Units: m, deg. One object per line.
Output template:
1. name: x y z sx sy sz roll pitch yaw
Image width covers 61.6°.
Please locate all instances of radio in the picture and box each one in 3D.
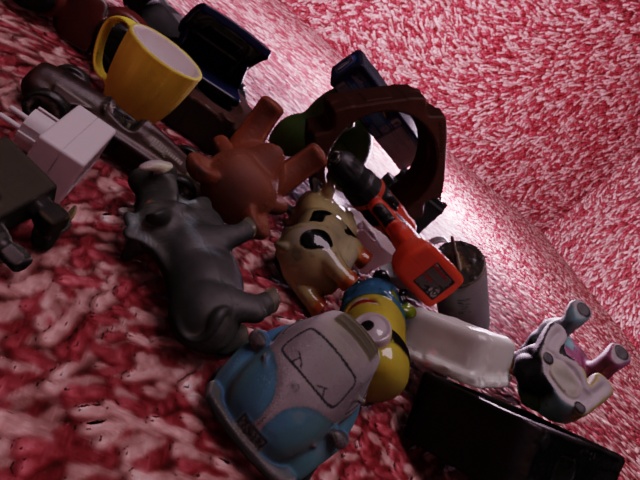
1. radio: 0.207 0.214 0.559 0.229 0.073 0.131 26 -7 -36

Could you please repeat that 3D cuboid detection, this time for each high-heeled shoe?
1. high-heeled shoe: -0.219 -0.300 0.865 0.248 0.086 0.145 54 -16 -25

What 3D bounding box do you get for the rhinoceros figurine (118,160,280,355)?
1. rhinoceros figurine: -0.111 0.012 0.451 0.112 0.073 0.190 5 45 -42

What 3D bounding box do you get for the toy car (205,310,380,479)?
1. toy car: -0.002 0.106 0.422 0.109 0.103 0.161 50 24 12

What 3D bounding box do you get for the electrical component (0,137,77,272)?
1. electrical component: -0.218 -0.030 0.371 0.102 0.045 0.078 40 50 -4

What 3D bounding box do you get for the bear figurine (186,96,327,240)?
1. bear figurine: -0.066 -0.082 0.583 0.120 0.132 0.196 45 3 -8

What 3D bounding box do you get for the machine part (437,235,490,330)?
1. machine part: 0.204 0.079 0.774 0.243 0.079 0.079 66 -2 -51

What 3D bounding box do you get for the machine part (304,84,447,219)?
1. machine part: 0.082 -0.125 0.813 0.087 0.201 0.201 -112 -166 -58

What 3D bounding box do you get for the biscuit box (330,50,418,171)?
1. biscuit box: 0.099 -0.206 0.864 0.202 0.059 0.063 45 31 -30

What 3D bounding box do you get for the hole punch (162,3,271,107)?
1. hole punch: -0.137 -0.255 0.720 0.142 0.092 0.116 25 22 -29

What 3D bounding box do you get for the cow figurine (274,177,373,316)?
1. cow figurine: -0.001 -0.002 0.652 0.127 0.085 0.195 50 22 -2

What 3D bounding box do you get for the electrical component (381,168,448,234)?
1. electrical component: 0.149 -0.064 0.982 0.134 0.115 0.058 30 22 -32

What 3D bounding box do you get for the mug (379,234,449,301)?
1. mug: 0.161 0.043 0.832 0.107 0.109 0.081 45 11 -38

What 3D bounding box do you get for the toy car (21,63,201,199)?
1. toy car: -0.193 -0.104 0.536 0.202 0.053 0.089 34 21 -23

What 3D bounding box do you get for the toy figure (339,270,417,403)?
1. toy figure: 0.060 0.096 0.579 0.089 0.082 0.180 42 19 -6

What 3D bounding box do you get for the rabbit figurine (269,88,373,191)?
1. rabbit figurine: 0.004 -0.166 0.900 0.170 0.159 0.121 5 52 -36

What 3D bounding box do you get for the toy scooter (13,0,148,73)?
1. toy scooter: -0.278 -0.277 0.673 0.184 0.075 0.135 32 23 -17

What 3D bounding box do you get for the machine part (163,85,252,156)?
1. machine part: -0.157 -0.187 0.743 0.179 0.056 0.179 36 22 -17

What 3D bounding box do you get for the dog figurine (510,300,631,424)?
1. dog figurine: 0.309 0.191 0.756 0.191 0.219 0.108 -36 74 -29
